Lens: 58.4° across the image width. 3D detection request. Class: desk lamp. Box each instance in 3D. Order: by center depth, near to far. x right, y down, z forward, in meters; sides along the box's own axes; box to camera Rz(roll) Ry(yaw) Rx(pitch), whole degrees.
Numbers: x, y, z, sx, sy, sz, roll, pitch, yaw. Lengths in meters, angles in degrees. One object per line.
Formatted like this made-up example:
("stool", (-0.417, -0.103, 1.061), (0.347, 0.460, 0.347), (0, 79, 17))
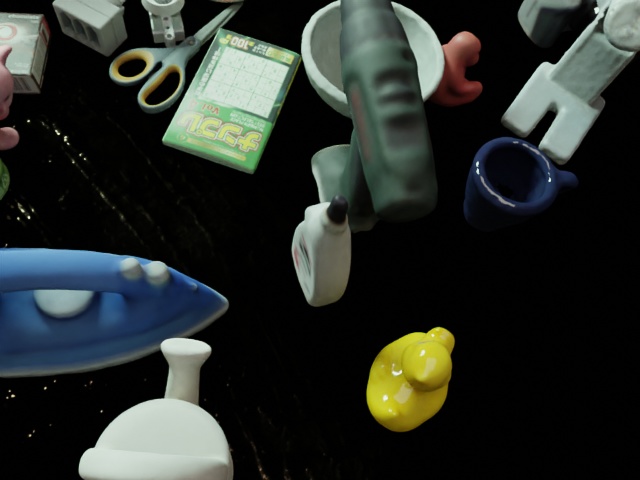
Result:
("desk lamp", (0.336, -0.226, 0.656), (0.118, 0.213, 0.203), (35, 66, 8))

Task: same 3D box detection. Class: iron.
("iron", (-0.210, 0.042, 0.492), (0.258, 0.141, 0.118), (-3, 67, -10))

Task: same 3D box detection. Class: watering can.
("watering can", (-0.117, 0.162, 0.424), (0.101, 0.194, 0.173), (-11, 68, -13))

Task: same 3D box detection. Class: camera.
("camera", (0.362, -0.297, 0.754), (0.143, 0.101, 0.136), (-12, 69, -14))

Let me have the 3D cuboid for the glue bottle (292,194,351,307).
("glue bottle", (0.005, 0.002, 0.526), (0.037, 0.173, 0.078), (-17, 70, -15))

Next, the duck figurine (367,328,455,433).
("duck figurine", (0.090, 0.126, 0.532), (0.077, 0.086, 0.105), (35, 66, 7))

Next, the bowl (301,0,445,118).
("bowl", (0.057, -0.200, 0.678), (0.167, 0.074, 0.167), (3, 66, -7))

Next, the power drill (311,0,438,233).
("power drill", (0.045, -0.107, 0.561), (0.076, 0.208, 0.229), (-10, 68, -12))

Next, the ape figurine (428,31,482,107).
("ape figurine", (0.164, -0.210, 0.689), (0.076, 0.092, 0.078), (-4, 67, -10))

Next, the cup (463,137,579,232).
("cup", (0.207, -0.050, 0.623), (0.118, 0.095, 0.091), (1, 66, -8))

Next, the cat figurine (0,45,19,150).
("cat figurine", (-0.355, -0.140, 0.563), (0.128, 0.117, 0.067), (-22, 71, -17))
